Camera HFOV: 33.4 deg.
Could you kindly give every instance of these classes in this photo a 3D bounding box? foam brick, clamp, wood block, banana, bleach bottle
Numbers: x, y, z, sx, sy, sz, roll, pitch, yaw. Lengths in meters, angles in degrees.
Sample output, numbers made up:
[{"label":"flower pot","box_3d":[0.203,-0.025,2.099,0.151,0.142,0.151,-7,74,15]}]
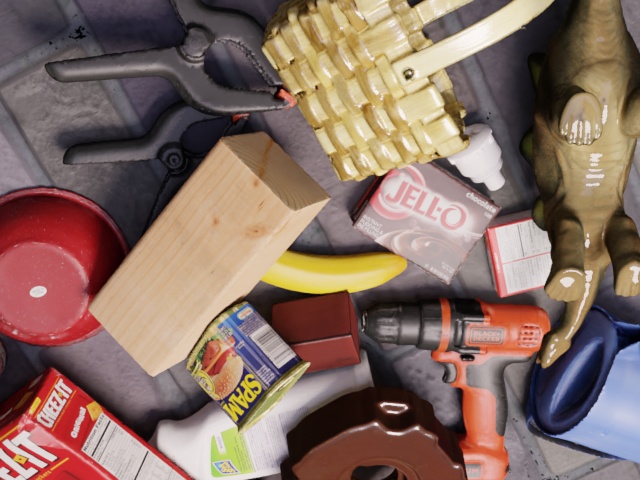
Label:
[{"label":"foam brick","box_3d":[-0.004,0.090,1.014,0.078,0.051,0.053,-10,141,7]},{"label":"clamp","box_3d":[-0.132,-0.064,0.971,0.171,0.039,0.120,-25,115,3]},{"label":"wood block","box_3d":[-0.099,0.011,0.941,0.090,0.090,0.206,45,112,10]},{"label":"clamp","box_3d":[-0.119,-0.162,0.920,0.210,0.036,0.164,35,87,-12]},{"label":"banana","box_3d":[-0.017,0.016,1.009,0.197,0.037,0.070,20,107,-11]},{"label":"bleach bottle","box_3d":[-0.066,0.184,1.050,0.251,0.068,0.102,-13,110,2]}]

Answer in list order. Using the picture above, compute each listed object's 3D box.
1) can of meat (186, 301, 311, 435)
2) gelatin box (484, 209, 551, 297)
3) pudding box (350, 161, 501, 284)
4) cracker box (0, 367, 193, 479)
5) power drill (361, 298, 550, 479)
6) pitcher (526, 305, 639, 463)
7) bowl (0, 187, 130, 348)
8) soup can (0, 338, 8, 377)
[{"label":"can of meat","box_3d":[-0.069,0.115,0.972,0.084,0.057,0.102,47,137,10]},{"label":"gelatin box","box_3d":[0.207,0.008,1.031,0.089,0.030,0.073,-14,108,0]},{"label":"pudding box","box_3d":[0.098,-0.026,1.004,0.113,0.039,0.090,30,103,-14]},{"label":"cracker box","box_3d":[-0.233,0.241,1.020,0.213,0.072,0.164,43,124,-17]},{"label":"power drill","box_3d":[0.127,0.147,1.056,0.184,0.057,0.188,3,110,-3]},{"label":"pitcher","box_3d":[0.334,0.171,1.056,0.242,0.149,0.145,23,90,-16]},{"label":"bowl","box_3d":[-0.256,0.036,0.985,0.162,0.055,0.162,-1,109,-4]},{"label":"soup can","box_3d":[-0.331,0.127,0.984,0.068,0.102,0.068,-2,109,-5]}]
